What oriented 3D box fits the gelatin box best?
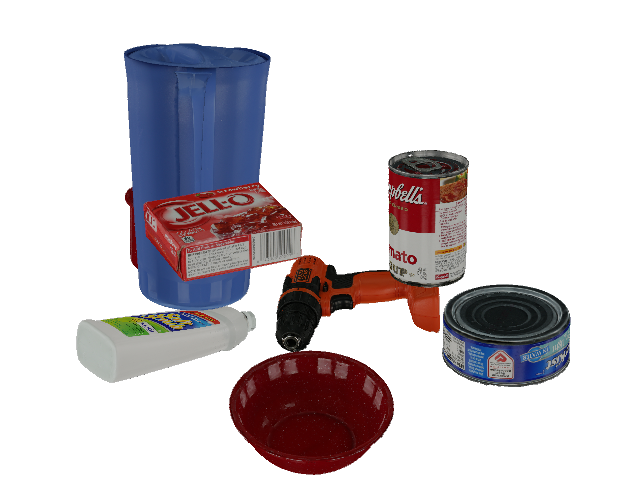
[{"bbox_3d":[-0.067,-0.008,0.725,0.089,0.030,0.073,-11,30,-24],"label":"gelatin box"}]

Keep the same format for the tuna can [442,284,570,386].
[{"bbox_3d":[0.125,0.062,0.718,0.086,0.034,0.086,-3,24,1],"label":"tuna can"}]

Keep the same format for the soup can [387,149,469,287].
[{"bbox_3d":[0.092,-0.019,0.914,0.068,0.102,0.068,-1,22,0],"label":"soup can"}]

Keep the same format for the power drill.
[{"bbox_3d":[0.044,0.071,1.237,0.188,0.057,0.184,0,27,7],"label":"power drill"}]

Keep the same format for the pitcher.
[{"bbox_3d":[-0.118,-0.059,1.000,0.145,0.243,0.148,17,23,37],"label":"pitcher"}]

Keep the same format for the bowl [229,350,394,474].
[{"bbox_3d":[-0.009,0.180,1.057,0.162,0.055,0.162,0,33,0],"label":"bowl"}]

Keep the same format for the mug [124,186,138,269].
[{"bbox_3d":[-0.177,-0.017,1.186,0.093,0.081,0.117,-17,34,-37],"label":"mug"}]

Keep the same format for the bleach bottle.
[{"bbox_3d":[-0.199,0.129,1.462,0.250,0.068,0.103,-10,24,-41],"label":"bleach bottle"}]
